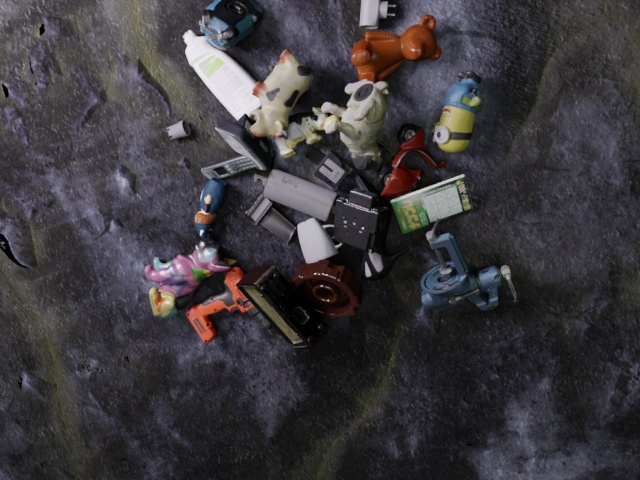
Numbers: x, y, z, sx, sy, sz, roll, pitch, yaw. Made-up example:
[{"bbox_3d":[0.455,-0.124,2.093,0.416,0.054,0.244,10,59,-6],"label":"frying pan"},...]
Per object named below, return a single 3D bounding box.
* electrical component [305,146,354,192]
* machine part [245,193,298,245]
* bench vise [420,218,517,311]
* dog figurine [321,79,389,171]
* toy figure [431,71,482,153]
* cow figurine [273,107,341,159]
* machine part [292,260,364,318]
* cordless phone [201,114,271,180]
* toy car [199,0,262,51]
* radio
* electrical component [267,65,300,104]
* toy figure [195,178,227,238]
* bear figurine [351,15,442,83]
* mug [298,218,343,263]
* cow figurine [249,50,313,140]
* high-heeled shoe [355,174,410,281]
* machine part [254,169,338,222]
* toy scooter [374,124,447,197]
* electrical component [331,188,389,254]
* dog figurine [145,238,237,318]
[{"bbox_3d":[0.018,-0.180,1.297,0.119,0.048,0.075,41,101,-3],"label":"electrical component"},{"bbox_3d":[-0.112,-0.050,1.340,0.139,0.039,0.084,42,97,0],"label":"machine part"},{"bbox_3d":[0.325,0.071,1.260,0.224,0.129,0.240,-17,117,28],"label":"bench vise"},{"bbox_3d":[0.117,-0.252,1.211,0.172,0.121,0.190,-21,141,32],"label":"dog figurine"},{"bbox_3d":[0.320,-0.288,1.226,0.089,0.082,0.180,21,99,4],"label":"toy figure"},{"bbox_3d":[-0.037,-0.271,1.279,0.167,0.068,0.098,-28,90,10],"label":"cow figurine"},{"bbox_3d":[0.018,0.119,1.300,0.179,0.056,0.179,14,141,11],"label":"machine part"},{"bbox_3d":[-0.223,-0.209,1.282,0.184,0.146,0.089,-16,56,21],"label":"cordless phone"},{"bbox_3d":[-0.211,-0.489,1.235,0.109,0.162,0.103,32,147,-5],"label":"toy car"},{"bbox_3d":[-0.090,0.164,1.309,0.229,0.131,0.073,49,64,-13],"label":"radio"},{"bbox_3d":[-0.081,-0.370,1.274,0.078,0.045,0.102,-9,99,7],"label":"electrical component"},{"bbox_3d":[-0.277,-0.078,1.342,0.058,0.064,0.154,36,110,35],"label":"toy figure"},{"bbox_3d":[0.175,-0.412,1.201,0.196,0.132,0.120,-9,132,12],"label":"bear figurine"},{"bbox_3d":[-0.003,-0.004,1.315,0.110,0.081,0.107,-26,89,16],"label":"mug"},{"bbox_3d":[-0.090,-0.313,1.212,0.127,0.085,0.195,38,87,-6],"label":"cow figurine"},{"bbox_3d":[0.111,-0.025,1.304,0.145,0.086,0.248,-31,91,22],"label":"high-heeled shoe"},{"bbox_3d":[-0.047,-0.109,1.301,0.243,0.079,0.079,23,102,2],"label":"machine part"},{"bbox_3d":[0.217,-0.169,1.263,0.135,0.075,0.183,25,103,-8],"label":"toy scooter"},{"bbox_3d":[0.091,-0.048,1.233,0.115,0.058,0.134,18,115,26],"label":"electrical component"},{"bbox_3d":[-0.319,0.096,1.357,0.219,0.108,0.191,-8,98,5],"label":"dog figurine"}]
